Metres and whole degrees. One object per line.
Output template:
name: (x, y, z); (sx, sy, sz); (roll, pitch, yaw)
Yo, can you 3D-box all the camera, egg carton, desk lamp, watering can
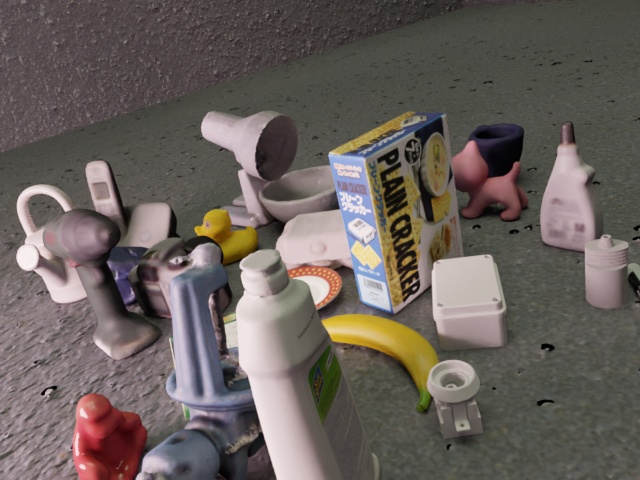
camera: (-0.195, 0.041, 0.861); (0.142, 0.101, 0.137); (1, 29, 28)
egg carton: (0.008, 0.003, 0.874); (0.150, 0.069, 0.107); (-7, 26, 14)
desk lamp: (-0.131, -0.135, 1.057); (0.202, 0.214, 0.118); (8, 33, 38)
watering can: (-0.432, 0.002, 0.950); (0.101, 0.194, 0.172); (-19, 26, -11)

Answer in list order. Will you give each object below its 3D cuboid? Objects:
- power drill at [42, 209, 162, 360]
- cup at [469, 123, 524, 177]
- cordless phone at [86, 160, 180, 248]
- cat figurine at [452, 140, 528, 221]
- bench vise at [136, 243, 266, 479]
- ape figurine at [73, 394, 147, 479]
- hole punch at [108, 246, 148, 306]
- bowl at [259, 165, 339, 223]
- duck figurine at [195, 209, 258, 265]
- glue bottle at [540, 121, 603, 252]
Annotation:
power drill: (-0.292, 0.050, 0.766); (0.076, 0.209, 0.228); (-32, 31, -34)
cup: (0.307, -0.150, 1.008); (0.091, 0.095, 0.117); (-16, 26, -4)
cordless phone: (-0.346, -0.058, 1.039); (0.147, 0.185, 0.094); (-6, 27, 15)
cat figurine: (0.254, -0.097, 0.899); (0.127, 0.118, 0.067); (3, 30, 31)
bench vise: (-0.089, 0.127, 0.495); (0.121, 0.220, 0.207); (-9, 26, 10)
ape figurine: (-0.215, 0.194, 0.569); (0.075, 0.092, 0.078); (12, 36, 42)
hole punch: (-0.307, 0.040, 0.929); (0.101, 0.091, 0.108); (-28, 29, -27)
bowl: (-0.021, -0.070, 1.032); (0.167, 0.075, 0.167); (-11, 26, 6)
duck figurine: (-0.161, -0.012, 0.969); (0.104, 0.086, 0.077); (-14, 26, -1)
glue bottle: (0.325, -0.070, 0.744); (0.037, 0.173, 0.077); (-32, 31, -33)
